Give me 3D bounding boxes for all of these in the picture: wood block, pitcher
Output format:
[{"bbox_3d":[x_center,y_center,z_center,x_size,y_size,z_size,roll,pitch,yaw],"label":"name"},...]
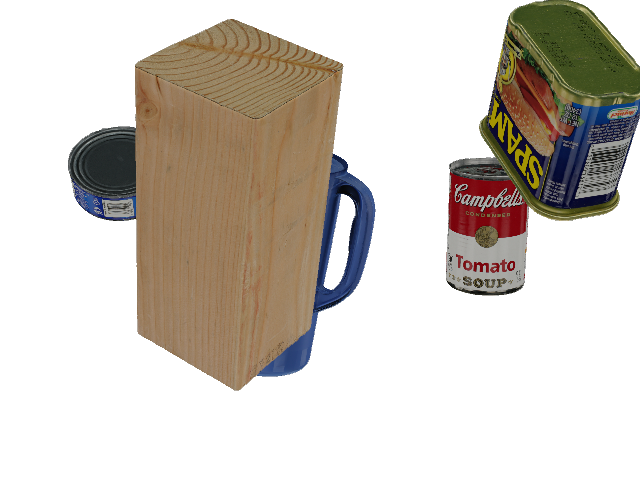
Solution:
[{"bbox_3d":[-0.055,-0.020,0.677,0.091,0.206,0.090,27,41,25],"label":"wood block"},{"bbox_3d":[-0.041,0.022,1.154,0.144,0.243,0.149,0,19,-23],"label":"pitcher"}]

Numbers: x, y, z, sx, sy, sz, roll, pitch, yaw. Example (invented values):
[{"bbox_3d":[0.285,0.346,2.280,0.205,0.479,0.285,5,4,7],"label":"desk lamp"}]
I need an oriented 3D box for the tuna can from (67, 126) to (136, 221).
[{"bbox_3d":[-0.173,-0.058,0.923,0.086,0.086,0.034,0,-41,-3],"label":"tuna can"}]

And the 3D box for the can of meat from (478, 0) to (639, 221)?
[{"bbox_3d":[0.137,-0.076,0.610,0.057,0.084,0.102,-9,45,-15],"label":"can of meat"}]

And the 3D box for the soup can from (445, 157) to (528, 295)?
[{"bbox_3d":[0.139,-0.013,0.891,0.068,0.102,0.068,0,17,0],"label":"soup can"}]
